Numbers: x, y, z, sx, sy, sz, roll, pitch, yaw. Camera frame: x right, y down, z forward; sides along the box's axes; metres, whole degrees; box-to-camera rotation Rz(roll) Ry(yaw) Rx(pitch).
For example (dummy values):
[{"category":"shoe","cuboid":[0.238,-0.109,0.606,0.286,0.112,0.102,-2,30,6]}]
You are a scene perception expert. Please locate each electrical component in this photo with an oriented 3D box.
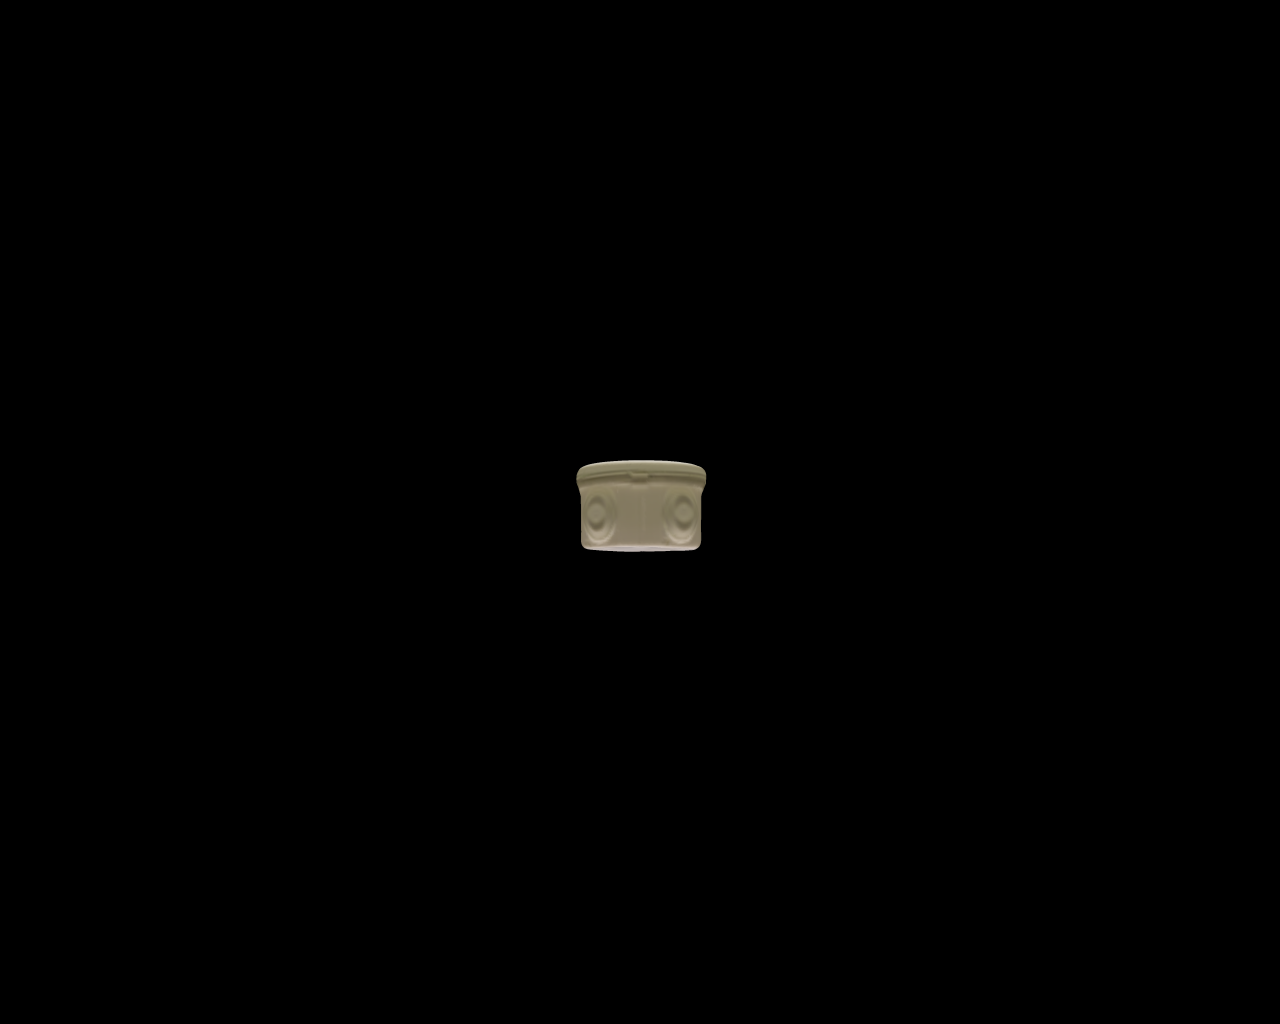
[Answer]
[{"category":"electrical component","cuboid":[0.001,-0.003,0.650,0.080,0.051,0.080,0,-4,0]}]
